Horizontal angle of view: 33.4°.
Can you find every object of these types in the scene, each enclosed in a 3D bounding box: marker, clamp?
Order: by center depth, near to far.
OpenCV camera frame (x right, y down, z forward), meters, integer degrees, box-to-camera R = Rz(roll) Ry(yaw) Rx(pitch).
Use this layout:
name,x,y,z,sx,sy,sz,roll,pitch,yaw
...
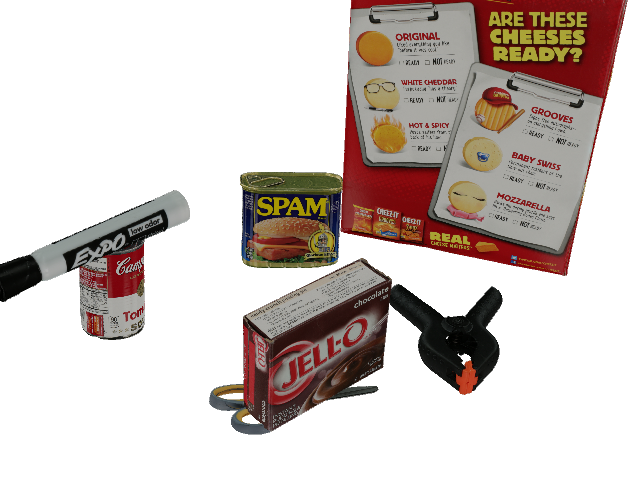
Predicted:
name,x,y,z,sx,sy,sz,roll,pitch,yaw
marker,-0.125,0.002,0.575,0.120,0.020,0.020,-26,14,-32
clamp,0.144,0.092,1.074,0.120,0.039,0.171,-8,32,-8

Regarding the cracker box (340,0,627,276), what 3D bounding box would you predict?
name,x,y,z,sx,sy,sz,roll,pitch,yaw
cracker box,0.103,-0.091,0.705,0.164,0.214,0.072,11,39,12

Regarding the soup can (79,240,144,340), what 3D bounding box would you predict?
name,x,y,z,sx,sy,sz,roll,pitch,yaw
soup can,-0.218,0.045,1.117,0.068,0.102,0.068,3,23,-1

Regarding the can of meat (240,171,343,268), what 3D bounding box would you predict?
name,x,y,z,sx,sy,sz,roll,pitch,yaw
can of meat,-0.029,-0.020,1.057,0.102,0.084,0.057,0,19,-5

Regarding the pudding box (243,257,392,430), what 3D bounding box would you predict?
name,x,y,z,sx,sy,sz,roll,pitch,yaw
pudding box,-0.003,0.074,0.772,0.113,0.090,0.039,-27,48,-32

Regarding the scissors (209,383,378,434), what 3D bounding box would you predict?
name,x,y,z,sx,sy,sz,roll,pitch,yaw
scissors,-0.022,0.186,1.190,0.201,0.016,0.096,3,24,-12
